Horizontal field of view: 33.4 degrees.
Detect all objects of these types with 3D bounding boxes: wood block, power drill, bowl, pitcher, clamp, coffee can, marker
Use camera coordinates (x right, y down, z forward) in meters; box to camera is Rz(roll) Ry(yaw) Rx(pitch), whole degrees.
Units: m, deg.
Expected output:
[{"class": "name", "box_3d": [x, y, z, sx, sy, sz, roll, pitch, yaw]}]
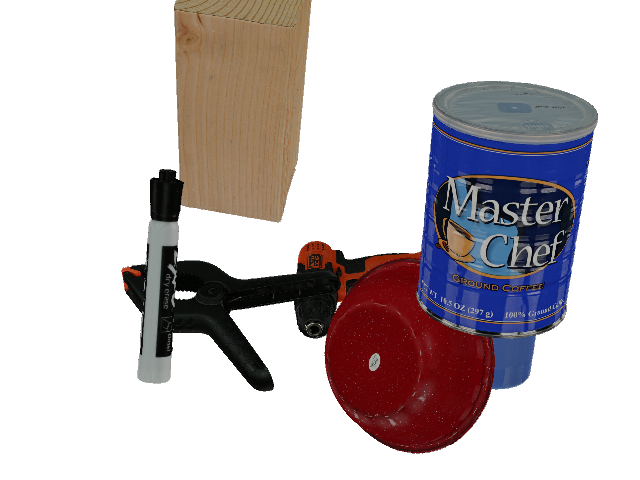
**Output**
[{"class": "wood block", "box_3d": [-0.063, -0.122, 0.865, 0.091, 0.090, 0.206, 10, -42, 4]}, {"class": "power drill", "box_3d": [0.061, 0.052, 1.237, 0.187, 0.057, 0.184, -2, 28, 1]}, {"class": "bowl", "box_3d": [0.058, 0.095, 0.864, 0.162, 0.162, 0.055, 0, -1, 38]}, {"class": "pitcher", "box_3d": [0.229, 0.075, 1.435, 0.149, 0.243, 0.145, 4, 21, 8]}, {"class": "clamp", "box_3d": [-0.102, 0.068, 1.021, 0.210, 0.036, 0.164, 10, 38, 14]}, {"class": "coffee can", "box_3d": [0.119, -0.022, 0.698, 0.103, 0.140, 0.103, 2, 26, -1]}, {"class": "marker", "box_3d": [-0.090, 0.020, 0.604, 0.020, 0.121, 0.020, 5, 8, -1]}]
